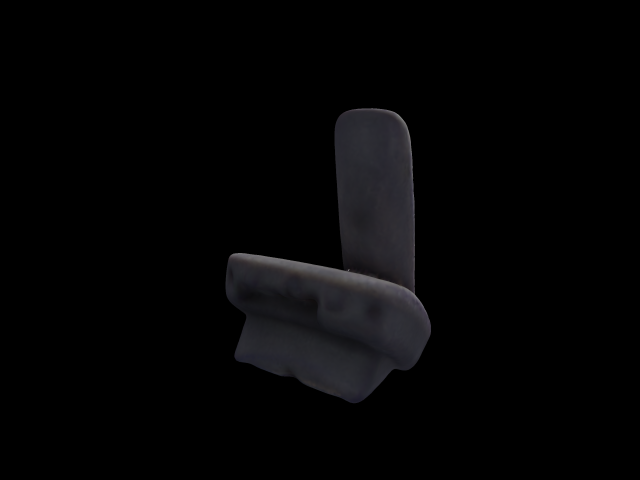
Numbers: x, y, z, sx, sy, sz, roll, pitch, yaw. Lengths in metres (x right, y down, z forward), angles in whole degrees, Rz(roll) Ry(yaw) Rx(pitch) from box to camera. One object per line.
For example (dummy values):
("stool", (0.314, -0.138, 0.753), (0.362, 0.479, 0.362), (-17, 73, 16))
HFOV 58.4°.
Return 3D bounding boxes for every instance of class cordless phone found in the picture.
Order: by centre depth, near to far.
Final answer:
("cordless phone", (0.004, 0.001, 0.400), (0.147, 0.185, 0.094), (8, 18, 27))
